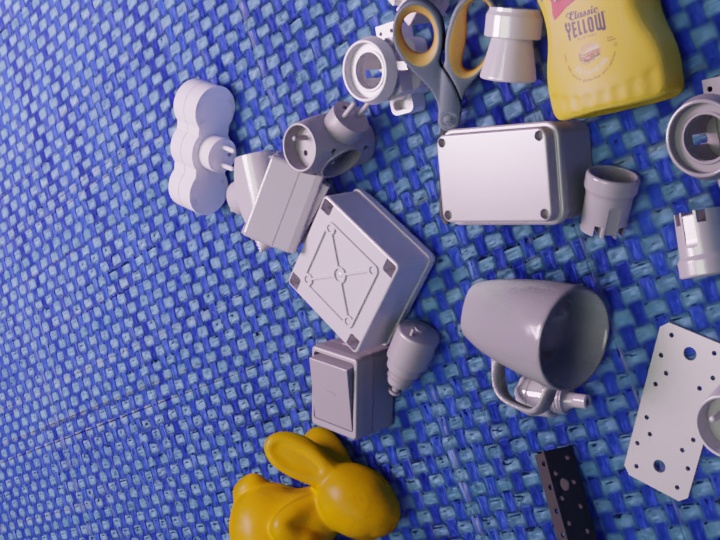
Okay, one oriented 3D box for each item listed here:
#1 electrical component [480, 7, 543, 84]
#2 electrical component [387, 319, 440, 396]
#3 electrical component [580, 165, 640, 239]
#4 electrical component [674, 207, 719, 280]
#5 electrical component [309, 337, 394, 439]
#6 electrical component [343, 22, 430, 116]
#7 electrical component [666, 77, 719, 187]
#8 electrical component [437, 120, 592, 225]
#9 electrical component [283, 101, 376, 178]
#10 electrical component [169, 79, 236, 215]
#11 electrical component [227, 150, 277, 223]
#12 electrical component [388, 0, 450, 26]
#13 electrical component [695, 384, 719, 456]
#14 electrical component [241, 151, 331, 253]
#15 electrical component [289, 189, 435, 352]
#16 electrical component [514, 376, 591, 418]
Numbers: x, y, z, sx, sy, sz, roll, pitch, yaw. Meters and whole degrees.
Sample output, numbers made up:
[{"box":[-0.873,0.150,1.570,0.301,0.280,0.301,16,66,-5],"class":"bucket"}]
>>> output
[{"box":[0.118,-0.176,0.840,0.045,0.045,0.055,18,111,41],"class":"electrical component"},{"box":[0.044,0.081,0.977,0.040,0.040,0.078,39,124,32],"class":"electrical component"},{"box":[0.186,-0.051,0.807,0.040,0.040,0.046,27,123,38],"class":"electrical component"},{"box":[0.243,-0.019,0.759,0.040,0.040,0.046,-13,84,45],"class":"electrical component"},{"box":[-0.009,0.117,1.024,0.062,0.061,0.096,14,109,42],"class":"electrical component"},{"box":[0.023,-0.172,0.926,0.058,0.057,0.078,-7,95,45],"class":"electrical component"},{"box":[0.244,-0.091,0.727,0.058,0.057,0.078,-7,95,45],"class":"electrical component"},{"box":[0.121,-0.076,0.851,0.113,0.057,0.078,2,101,44],"class":"electrical component"},{"box":[-0.018,-0.124,0.963,0.079,0.077,0.044,-48,66,40],"class":"electrical component"},{"box":[-0.154,-0.123,1.116,0.074,0.052,0.138,24,116,39],"class":"electrical component"},{"box":[-0.108,-0.076,1.088,0.079,0.043,0.077,-10,93,45],"class":"electrical component"},{"box":[0.053,-0.239,0.889,0.066,0.048,0.055,55,139,20],"class":"electrical component"},{"box":[0.271,0.081,0.727,0.043,0.077,0.079,31,120,36],"class":"electrical component"},{"box":[-0.069,-0.058,1.018,0.061,0.061,0.096,21,101,-1],"class":"electrical component"},{"box":[0.000,0.000,0.990,0.109,0.056,0.108,45,127,28],"class":"electrical component"},{"box":[0.158,0.104,0.874,0.061,0.035,0.035,3,101,42],"class":"electrical component"}]
